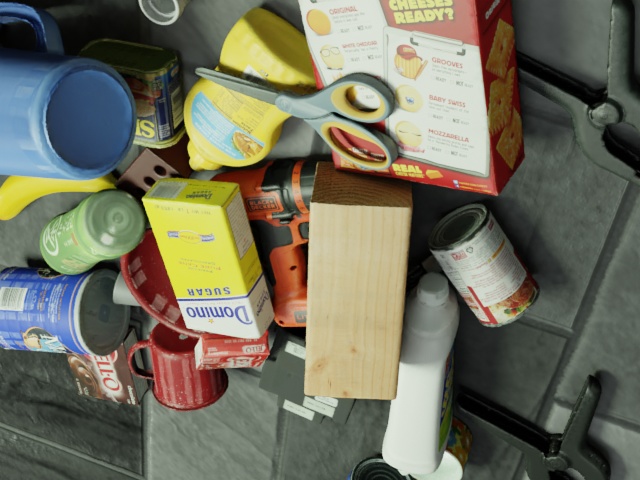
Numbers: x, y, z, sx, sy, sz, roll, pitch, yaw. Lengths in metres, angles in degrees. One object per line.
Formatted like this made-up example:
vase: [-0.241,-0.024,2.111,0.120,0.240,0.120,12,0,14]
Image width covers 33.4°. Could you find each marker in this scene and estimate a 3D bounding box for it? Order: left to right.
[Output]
marker: [0.072,0.057,1.083,0.121,0.020,0.020,-37,110,10]

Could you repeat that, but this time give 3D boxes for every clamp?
clamp: [0.250,0.230,1.175,0.165,0.036,0.210,-6,126,30]
clamp: [0.242,-0.119,0.878,0.171,0.039,0.120,45,139,-12]

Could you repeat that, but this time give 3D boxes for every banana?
banana: [-0.303,-0.057,1.192,0.198,0.037,0.069,-6,125,29]

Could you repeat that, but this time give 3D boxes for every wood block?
wood block: [0.035,0.039,1.001,0.090,0.090,0.206,3,118,2]

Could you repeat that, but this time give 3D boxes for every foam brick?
foam brick: [-0.165,-0.074,1.102,0.053,0.051,0.078,40,133,-11]

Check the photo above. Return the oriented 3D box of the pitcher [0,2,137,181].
pitcher: [-0.280,-0.131,1.009,0.243,0.144,0.149,11,136,46]

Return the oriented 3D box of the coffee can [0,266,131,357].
coffee can: [-0.312,0.084,1.272,0.140,0.102,0.103,1,128,25]

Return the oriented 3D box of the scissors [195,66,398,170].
scissors: [-0.016,-0.129,0.916,0.202,0.016,0.096,32,138,9]

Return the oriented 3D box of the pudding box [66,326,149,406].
pudding box: [-0.272,0.154,1.358,0.090,0.039,0.113,8,131,19]

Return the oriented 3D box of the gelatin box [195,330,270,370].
gelatin box: [-0.097,0.122,1.169,0.073,0.030,0.089,-2,166,-12]

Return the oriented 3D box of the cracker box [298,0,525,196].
cracker box: [0.078,-0.151,0.893,0.164,0.072,0.213,12,133,31]

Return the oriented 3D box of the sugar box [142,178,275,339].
sugar box: [-0.110,0.021,1.081,0.093,0.048,0.176,6,129,25]

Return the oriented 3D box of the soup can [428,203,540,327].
soup can: [0.156,0.024,1.021,0.069,0.068,0.102,-19,117,36]

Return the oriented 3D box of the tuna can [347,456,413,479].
tuna can: [0.072,0.305,1.291,0.086,0.086,0.034,24,132,5]

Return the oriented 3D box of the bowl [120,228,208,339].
bowl: [-0.136,0.035,1.179,0.162,0.055,0.162,13,132,15]

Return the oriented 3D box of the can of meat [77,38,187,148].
can of meat: [-0.184,-0.145,1.048,0.102,0.057,0.084,12,130,16]

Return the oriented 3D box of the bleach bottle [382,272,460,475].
bleach bottle: [0.108,0.133,1.103,0.068,0.102,0.251,12,138,13]

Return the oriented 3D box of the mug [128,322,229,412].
mug: [-0.169,0.141,1.259,0.117,0.093,0.081,2,125,6]

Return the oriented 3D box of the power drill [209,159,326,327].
power drill: [-0.007,0.001,1.090,0.185,0.057,0.187,-3,125,24]

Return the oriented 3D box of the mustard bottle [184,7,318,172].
mustard bottle: [-0.076,-0.125,1.011,0.096,0.058,0.192,38,134,-6]
